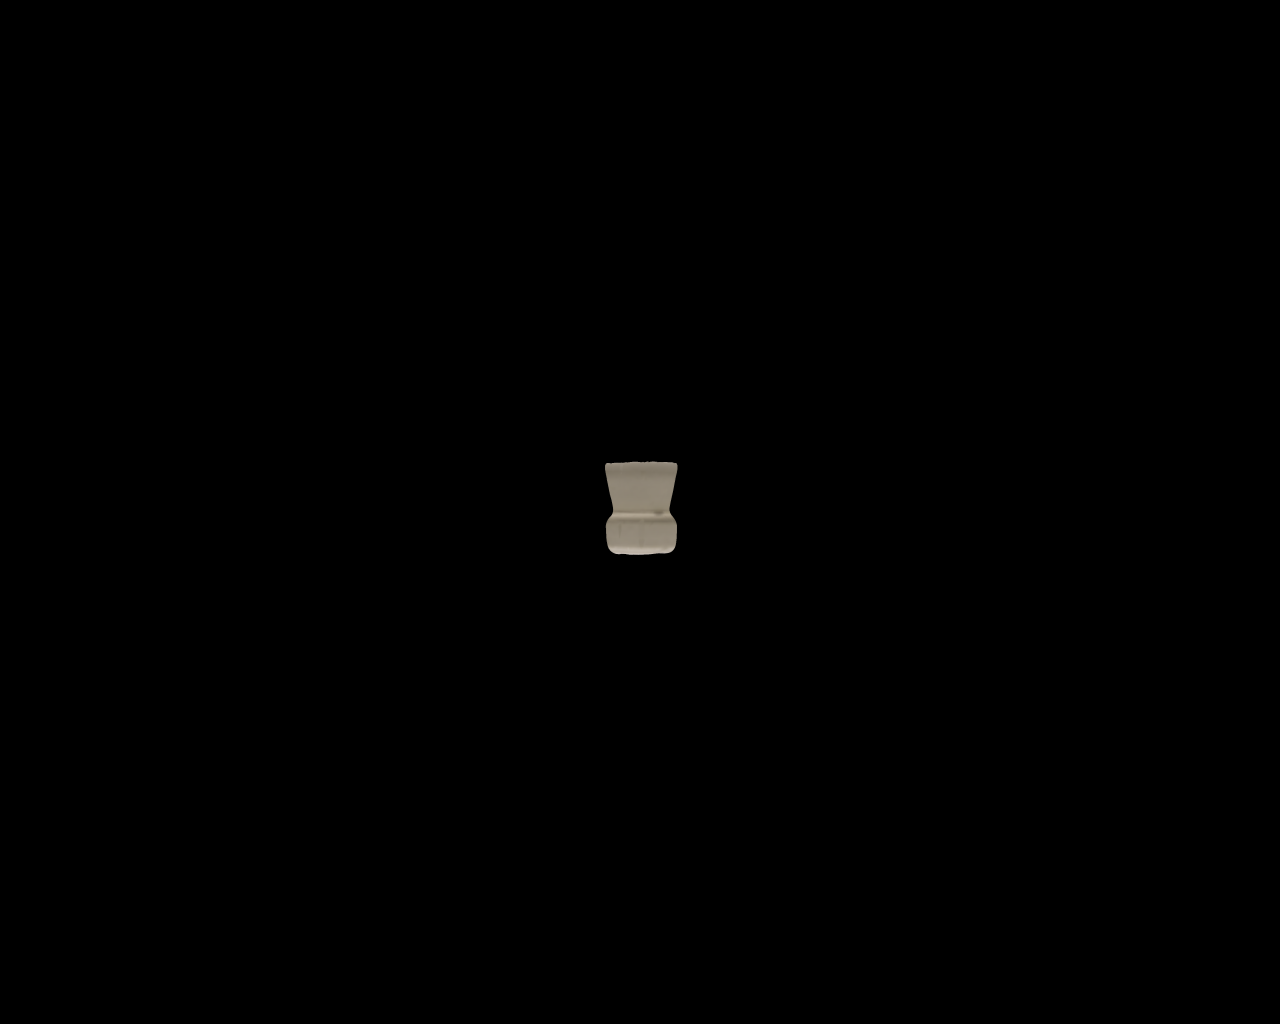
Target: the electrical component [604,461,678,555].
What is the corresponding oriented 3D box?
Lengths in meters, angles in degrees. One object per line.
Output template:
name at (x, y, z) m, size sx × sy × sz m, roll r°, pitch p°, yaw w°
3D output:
electrical component at (0.001, -0.003, 0.650) m, size 0.045 × 0.055 × 0.045 m, roll 0°, pitch 0°, yaw 0°
